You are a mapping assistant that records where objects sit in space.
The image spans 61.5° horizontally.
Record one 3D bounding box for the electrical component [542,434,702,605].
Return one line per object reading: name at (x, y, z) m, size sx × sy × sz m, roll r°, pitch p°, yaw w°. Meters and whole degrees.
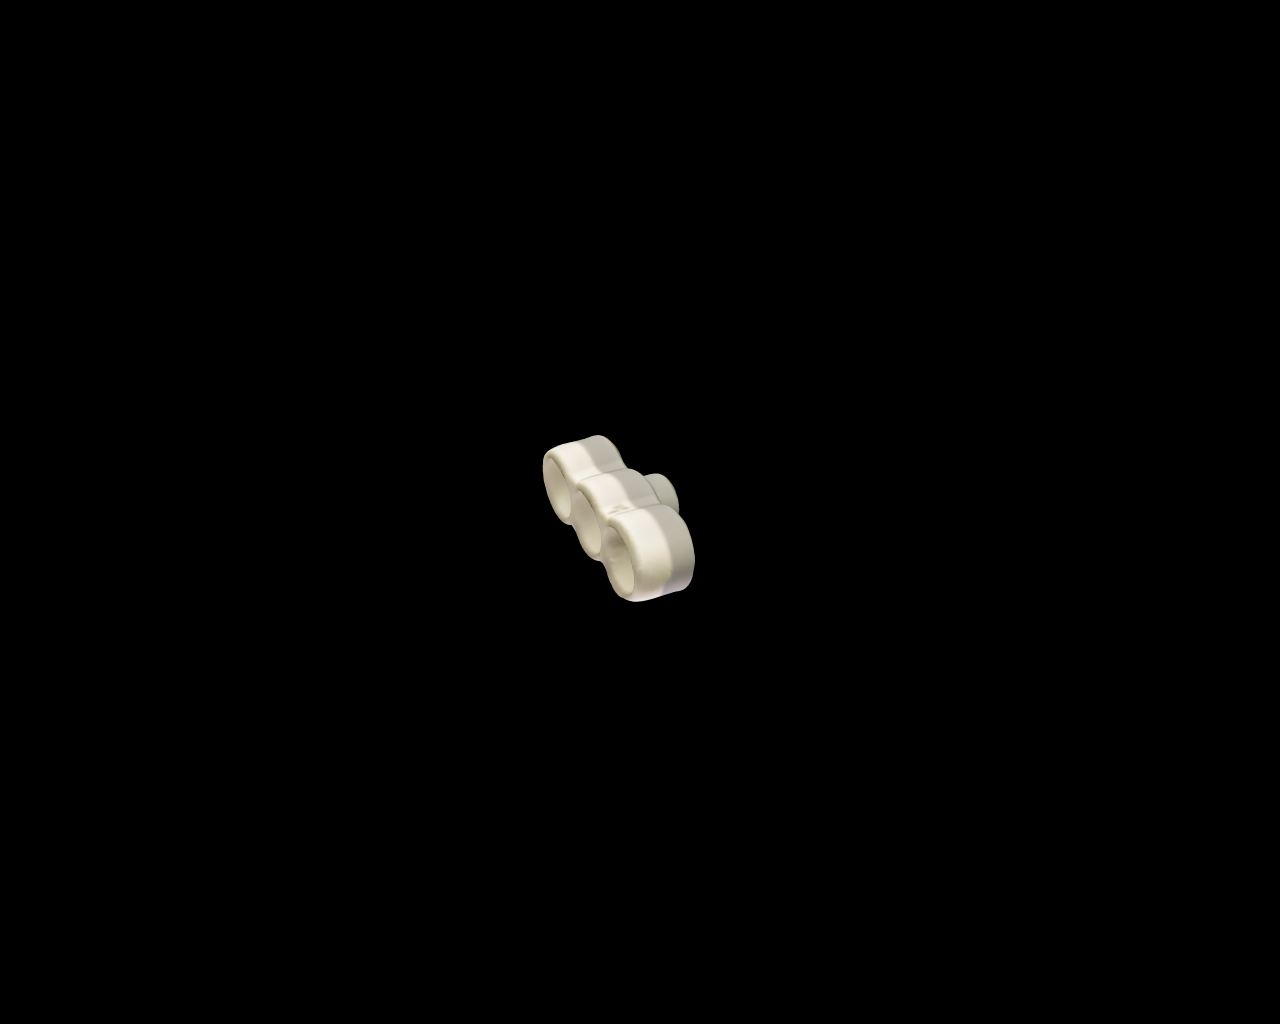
electrical component at (0.001, -0.003, 0.650) m, size 0.074 × 0.052 × 0.138 m, roll -16°, pitch 37°, yaw -22°
